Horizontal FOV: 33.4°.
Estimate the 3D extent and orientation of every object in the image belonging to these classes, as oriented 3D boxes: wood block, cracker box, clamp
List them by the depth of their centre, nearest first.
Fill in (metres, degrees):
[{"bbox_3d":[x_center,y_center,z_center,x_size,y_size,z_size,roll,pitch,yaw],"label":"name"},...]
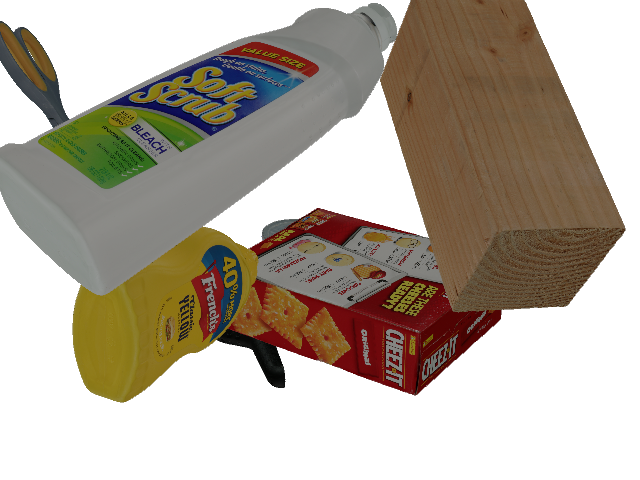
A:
[{"bbox_3d":[0.115,-0.063,0.727,0.090,0.206,0.091,-2,-35,-17],"label":"wood block"},{"bbox_3d":[0.037,0.049,0.973,0.214,0.072,0.163,17,30,31],"label":"cracker box"},{"bbox_3d":[-0.066,0.106,1.213,0.210,0.036,0.164,16,22,30],"label":"clamp"}]

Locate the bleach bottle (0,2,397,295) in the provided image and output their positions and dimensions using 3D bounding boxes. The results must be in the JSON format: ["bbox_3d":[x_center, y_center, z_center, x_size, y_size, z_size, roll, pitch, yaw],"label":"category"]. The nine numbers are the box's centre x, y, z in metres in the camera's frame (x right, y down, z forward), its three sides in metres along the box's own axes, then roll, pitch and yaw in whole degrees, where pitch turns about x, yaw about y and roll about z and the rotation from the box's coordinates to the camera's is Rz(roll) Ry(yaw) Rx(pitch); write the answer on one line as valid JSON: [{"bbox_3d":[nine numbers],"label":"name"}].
[{"bbox_3d":[-0.058,-0.074,0.626,0.250,0.068,0.103,-37,53,-25],"label":"bleach bottle"}]

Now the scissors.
[{"bbox_3d":[-0.224,-0.108,0.937,0.016,0.201,0.096,-27,26,9],"label":"scissors"}]

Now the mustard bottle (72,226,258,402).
[{"bbox_3d":[-0.103,0.041,0.796,0.058,0.096,0.191,12,21,25],"label":"mustard bottle"}]

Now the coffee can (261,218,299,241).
[{"bbox_3d":[-0.032,0.055,1.426,0.103,0.140,0.103,4,24,-2],"label":"coffee can"}]
